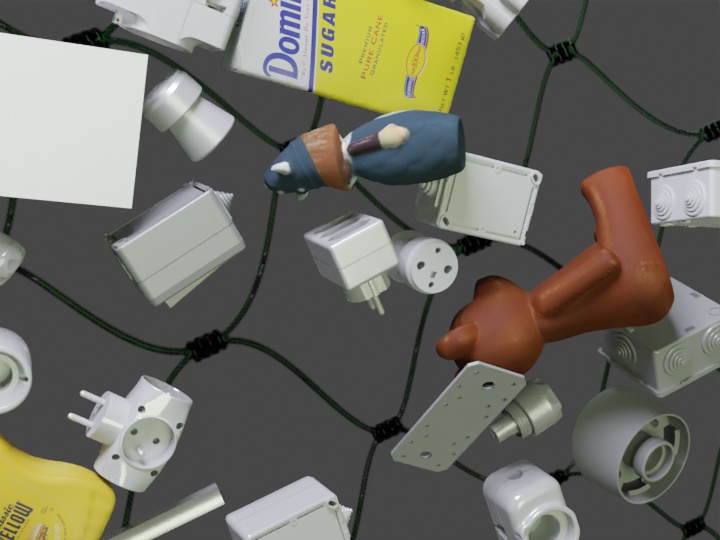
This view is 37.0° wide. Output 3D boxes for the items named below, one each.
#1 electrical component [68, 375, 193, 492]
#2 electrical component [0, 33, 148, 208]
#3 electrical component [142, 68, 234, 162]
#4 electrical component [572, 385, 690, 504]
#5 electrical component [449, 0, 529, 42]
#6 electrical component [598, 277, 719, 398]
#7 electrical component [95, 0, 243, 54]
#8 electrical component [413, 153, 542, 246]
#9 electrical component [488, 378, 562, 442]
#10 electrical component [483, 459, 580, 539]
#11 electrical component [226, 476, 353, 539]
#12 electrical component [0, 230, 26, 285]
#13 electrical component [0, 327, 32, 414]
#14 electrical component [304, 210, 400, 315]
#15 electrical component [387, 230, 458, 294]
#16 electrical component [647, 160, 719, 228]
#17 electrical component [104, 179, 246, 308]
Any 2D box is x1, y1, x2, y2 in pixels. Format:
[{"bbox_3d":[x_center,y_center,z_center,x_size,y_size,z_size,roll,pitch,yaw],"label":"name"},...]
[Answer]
[{"bbox_3d":[-0.178,0.116,0.806,0.079,0.044,0.077,29,89,-23],"label":"electrical component"},{"bbox_3d":[-0.247,-0.106,0.728,0.186,0.060,0.105,5,99,-22],"label":"electrical component"},{"bbox_3d":[-0.126,-0.113,0.782,0.055,0.045,0.045,43,83,-22],"label":"electrical component"},{"bbox_3d":[0.250,0.161,0.984,0.099,0.064,0.099,-12,114,-29],"label":"electrical component"},{"bbox_3d":[0.103,-0.220,0.838,0.057,0.078,0.058,39,87,-1],"label":"electrical component"},{"bbox_3d":[0.266,0.055,0.939,0.100,0.100,0.048,-25,121,-15],"label":"electrical component"},{"bbox_3d":[-0.135,-0.189,0.761,0.089,0.050,0.055,19,93,-24],"label":"electrical component"},{"bbox_3d":[0.086,-0.061,0.866,0.096,0.061,0.061,11,96,-23],"label":"electrical component"},{"bbox_3d":[0.141,0.126,0.933,0.062,0.043,0.043,-32,110,-11],"label":"electrical component"},{"bbox_3d":[0.154,0.223,0.948,0.054,0.059,0.095,-24,108,-15],"label":"electrical component"},{"bbox_3d":[-0.052,0.212,0.869,0.096,0.061,0.061,-22,108,-22],"label":"electrical component"},{"bbox_3d":[-0.267,-0.018,0.751,0.061,0.035,0.035,39,85,-21],"label":"electrical component"},{"bbox_3d":[-0.261,0.072,0.764,0.055,0.047,0.055,-4,102,-21],"label":"electrical component"},{"bbox_3d":[0.000,0.000,0.842,0.047,0.066,0.076,-28,109,-14],"label":"electrical component"},{"bbox_3d":[0.049,-0.007,0.865,0.045,0.055,0.045,-4,102,-21],"label":"electrical component"},{"bbox_3d":[0.311,-0.063,0.934,0.100,0.100,0.048,2,87,-21],"label":"electrical component"},{"bbox_3d":[-0.129,-0.022,0.789,0.096,0.062,0.061,-34,110,-12],"label":"electrical component"}]
